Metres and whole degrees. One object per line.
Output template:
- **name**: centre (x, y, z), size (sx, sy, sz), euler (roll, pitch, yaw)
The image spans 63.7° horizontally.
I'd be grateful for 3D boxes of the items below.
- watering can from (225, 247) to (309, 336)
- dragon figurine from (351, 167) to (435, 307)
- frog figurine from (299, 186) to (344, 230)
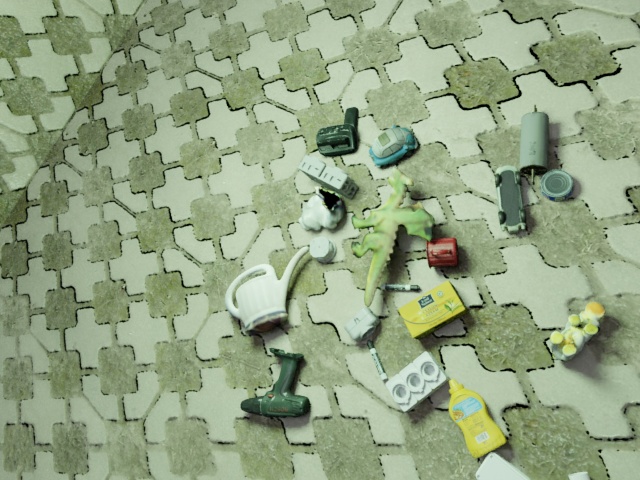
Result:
- **watering can**: centre (-0.161, 0.173, 1.683), size (0.345, 0.103, 0.228), euler (-27, 64, 16)
- **dragon figurine**: centre (0.223, -0.019, 1.523), size (0.240, 0.121, 0.417), euler (-18, 63, 37)
- **frog figurine**: centre (0.005, -0.086, 1.715), size (0.139, 0.124, 0.156), euler (48, 133, 22)
